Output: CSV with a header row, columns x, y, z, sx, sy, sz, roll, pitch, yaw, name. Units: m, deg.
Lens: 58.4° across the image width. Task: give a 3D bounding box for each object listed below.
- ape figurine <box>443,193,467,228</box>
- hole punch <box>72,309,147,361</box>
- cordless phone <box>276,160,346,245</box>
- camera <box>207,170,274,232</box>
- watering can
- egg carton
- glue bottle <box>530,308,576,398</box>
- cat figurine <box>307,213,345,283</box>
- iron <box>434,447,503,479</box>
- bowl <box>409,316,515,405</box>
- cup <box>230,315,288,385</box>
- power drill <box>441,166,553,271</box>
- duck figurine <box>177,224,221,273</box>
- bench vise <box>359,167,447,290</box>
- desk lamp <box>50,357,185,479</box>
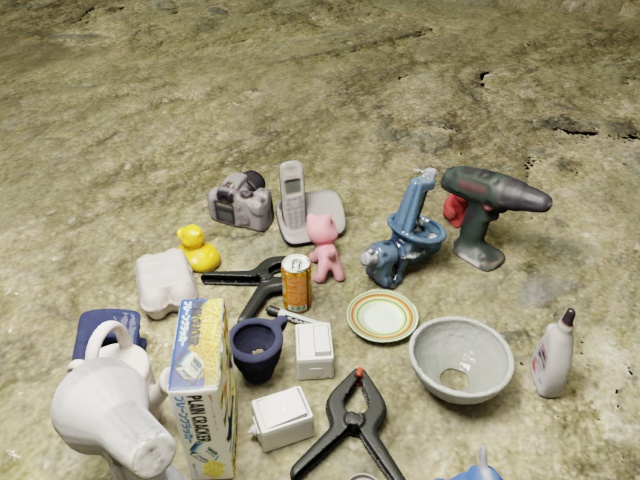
x,y,z,sx,sy,sz,roll,pitch,yaw,name
0.312,-0.086,1.279,0.078,0.092,0.076,-7,40,-9,ape figurine
-0.349,0.176,0.953,0.108,0.091,0.101,-1,39,-2,hole punch
-0.021,-0.088,1.205,0.148,0.185,0.094,-14,41,-17,cordless phone
-0.164,-0.105,1.291,0.143,0.101,0.137,14,41,17,camera
-0.290,0.200,0.843,0.173,0.194,0.100,-5,39,-6,watering can
-0.292,0.080,1.088,0.107,0.069,0.150,-14,41,-16,egg carton
0.373,0.169,0.902,0.037,0.173,0.078,-1,39,-1,glue bottle
0.011,0.004,1.146,0.067,0.118,0.127,-8,40,-10,cat figurine
0.204,0.381,0.665,0.118,0.141,0.258,-1,39,-2,iron
0.225,0.207,0.932,0.167,0.075,0.167,0,39,0,bowl
-0.096,0.183,0.943,0.091,0.095,0.118,28,47,30,cup
0.337,-0.046,1.138,0.076,0.208,0.228,-30,48,-32,power drill
-0.250,0.011,1.161,0.104,0.086,0.078,25,45,27,duck figurine
0.171,-0.019,1.094,0.121,0.220,0.208,22,44,24,bench vise
-0.235,0.276,0.734,0.202,0.214,0.118,31,48,32,desk lamp
